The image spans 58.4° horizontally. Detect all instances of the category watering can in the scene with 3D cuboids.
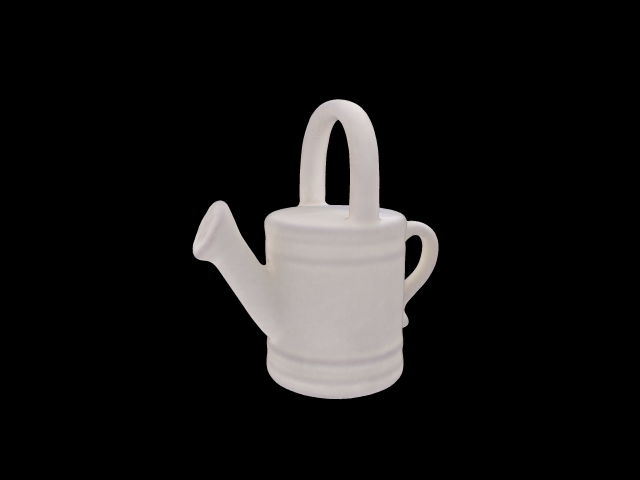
[{"bbox_3d":[0.005,0.002,0.398,0.173,0.194,0.100,-11,16,-43],"label":"watering can"}]
